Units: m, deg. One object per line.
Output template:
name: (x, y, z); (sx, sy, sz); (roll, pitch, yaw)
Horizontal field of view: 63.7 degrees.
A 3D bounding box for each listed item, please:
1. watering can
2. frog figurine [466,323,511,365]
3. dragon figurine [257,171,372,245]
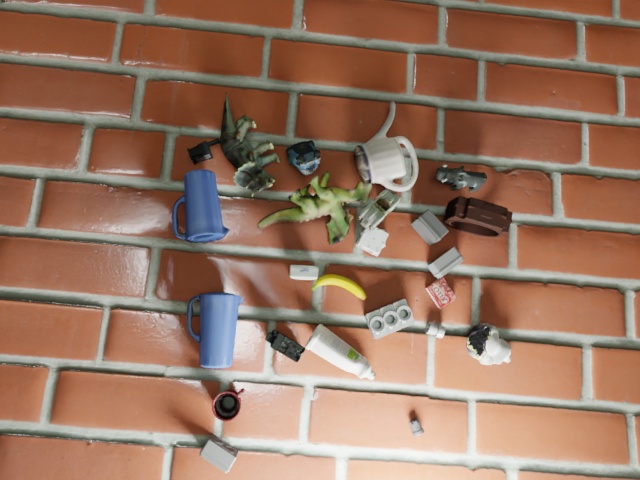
watering can: (0.229, -0.332, 1.882); (0.225, 0.102, 0.352); (-13, 76, -6)
frog figurine: (0.588, 0.363, 1.781); (0.158, 0.122, 0.139); (21, 67, -36)
dragon figurine: (0.006, -0.092, 1.828); (0.410, 0.122, 0.242); (-38, 92, -1)
